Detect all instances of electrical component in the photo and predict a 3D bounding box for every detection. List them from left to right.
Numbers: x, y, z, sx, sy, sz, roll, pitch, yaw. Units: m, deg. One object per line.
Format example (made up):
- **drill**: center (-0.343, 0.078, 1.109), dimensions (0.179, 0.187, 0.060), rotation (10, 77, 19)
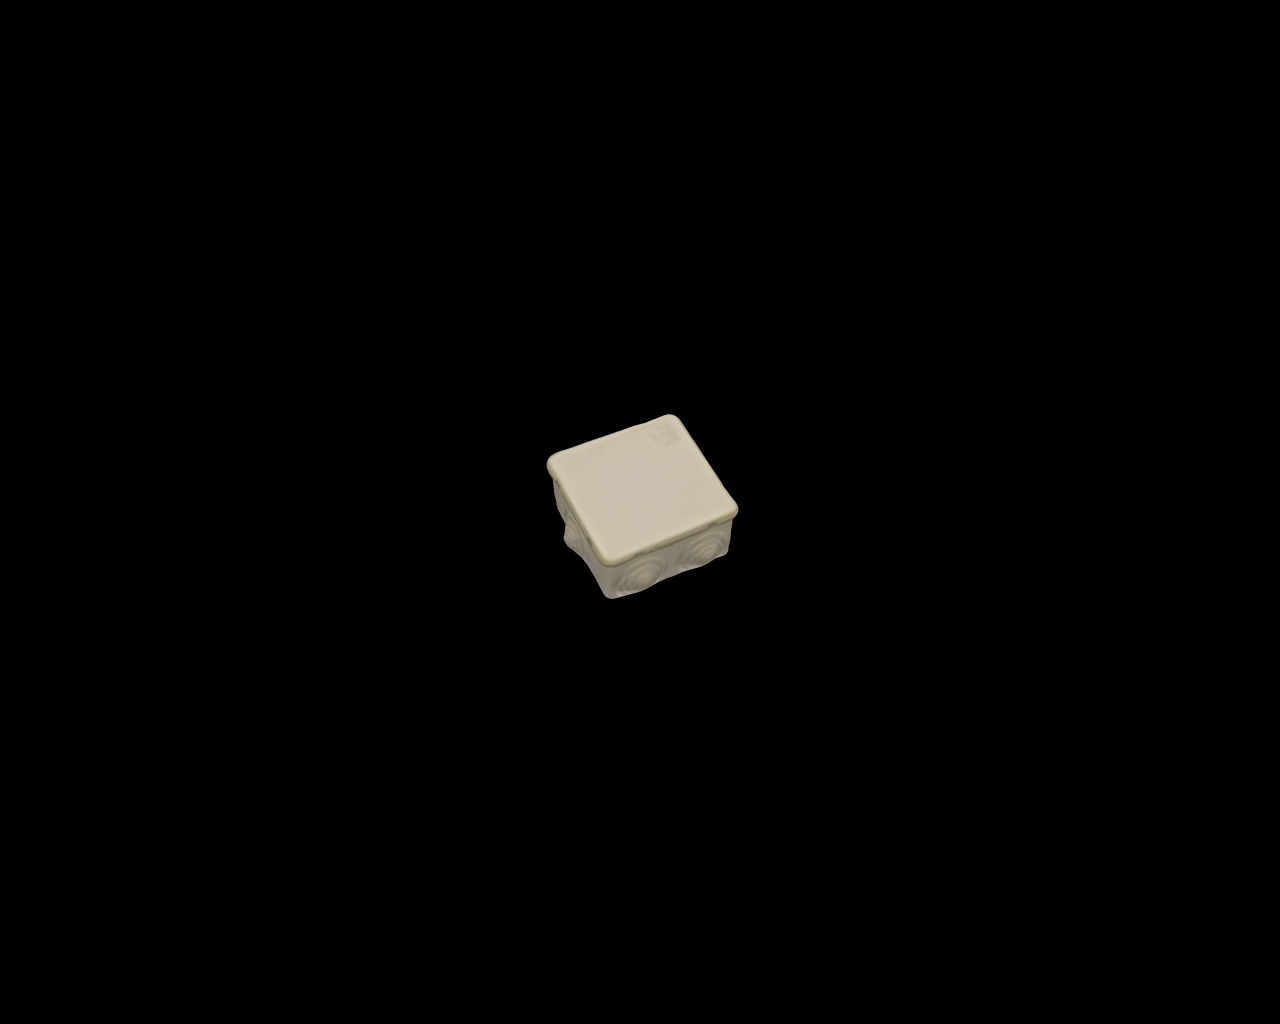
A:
- **electrical component**: center (0.001, -0.003, 0.650), dimensions (0.100, 0.100, 0.048), rotation (-21, -34, -15)
